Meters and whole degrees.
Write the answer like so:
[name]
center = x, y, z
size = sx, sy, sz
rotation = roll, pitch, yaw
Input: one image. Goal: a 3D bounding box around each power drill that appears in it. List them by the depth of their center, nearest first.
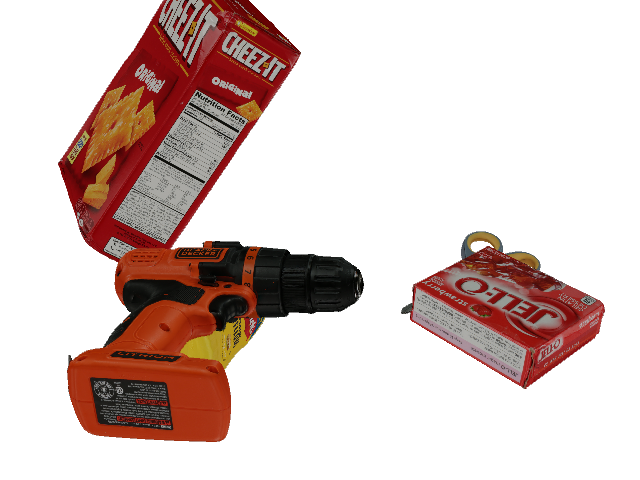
[power drill]
center = -0.073, 0.060, 0.720
size = 0.184, 0.057, 0.187
rotation = -1, 24, 13

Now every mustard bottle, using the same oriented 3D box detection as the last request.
[mustard bottle]
center = -0.096, 0.075, 1.130
size = 0.058, 0.096, 0.191
rotation = 10, 29, 20

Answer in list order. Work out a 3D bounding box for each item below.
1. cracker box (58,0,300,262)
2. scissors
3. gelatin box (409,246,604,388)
[cracker box]
center = -0.124, -0.103, 0.863
size = 0.072, 0.214, 0.164
rotation = 28, 15, -31
[scissors]
center = 0.145, 0.031, 1.135
size = 0.201, 0.016, 0.096
rotation = -9, 41, -30
[gelatin box]
center = 0.110, 0.042, 0.632
size = 0.073, 0.030, 0.089
rotation = -24, 40, -39
